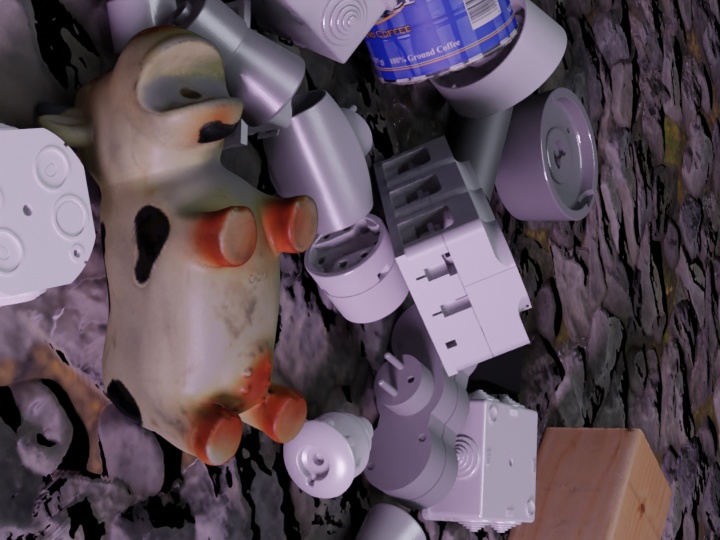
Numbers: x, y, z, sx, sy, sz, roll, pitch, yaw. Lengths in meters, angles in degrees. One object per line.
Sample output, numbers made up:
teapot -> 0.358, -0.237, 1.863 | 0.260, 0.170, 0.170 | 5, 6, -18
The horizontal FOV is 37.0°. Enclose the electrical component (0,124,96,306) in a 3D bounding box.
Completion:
electrical component -> -0.157, -0.023, 0.457 | 0.080, 0.051, 0.080 | 10, 78, -54

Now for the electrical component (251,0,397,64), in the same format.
electrical component -> -0.041, -0.166, 0.600 | 0.048, 0.100, 0.100 | -53, 135, -4

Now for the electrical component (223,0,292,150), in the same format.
electrical component -> -0.070, -0.103, 0.597 | 0.064, 0.042, 0.081 | 12, 77, -53

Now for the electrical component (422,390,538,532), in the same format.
electrical component -> 0.090, 0.140, 0.786 | 0.100, 0.048, 0.099 | 20, 70, -52

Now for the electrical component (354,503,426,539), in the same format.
electrical component -> 0.007, 0.183, 0.672 | 0.065, 0.044, 0.044 | -44, 121, -42

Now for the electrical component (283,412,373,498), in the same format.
electrical component -> -0.013, 0.106, 0.650 | 0.062, 0.048, 0.048 | -23, 104, -60

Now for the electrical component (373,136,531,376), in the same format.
electrical component -> 0.059, -0.016, 0.690 | 0.150, 0.062, 0.089 | -99, 166, -63

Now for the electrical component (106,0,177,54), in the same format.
electrical component -> -0.112, -0.141, 0.545 | 0.044, 0.044, 0.065 | -23, 109, -53

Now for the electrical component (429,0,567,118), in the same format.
electrical component -> 0.099, -0.159, 0.796 | 0.064, 0.099, 0.099 | 34, 59, -41

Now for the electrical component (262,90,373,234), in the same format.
electrical component -> -0.018, -0.075, 0.664 | 0.079, 0.044, 0.077 | -50, 126, -45

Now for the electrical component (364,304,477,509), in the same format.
electrical component -> 0.034, 0.080, 0.711 | 0.074, 0.052, 0.138 | 43, 52, -44

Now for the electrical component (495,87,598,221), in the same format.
electrical component -> 0.146, -0.091, 0.883 | 0.108, 0.060, 0.108 | 11, 77, -54

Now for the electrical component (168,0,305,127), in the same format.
electrical component -> -0.065, -0.108, 0.536 | 0.065, 0.044, 0.044 | 37, 55, -30

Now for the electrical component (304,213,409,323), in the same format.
electrical component -> 0.000, 0.000, 0.673 | 0.047, 0.055, 0.055 | 58, 43, -38
